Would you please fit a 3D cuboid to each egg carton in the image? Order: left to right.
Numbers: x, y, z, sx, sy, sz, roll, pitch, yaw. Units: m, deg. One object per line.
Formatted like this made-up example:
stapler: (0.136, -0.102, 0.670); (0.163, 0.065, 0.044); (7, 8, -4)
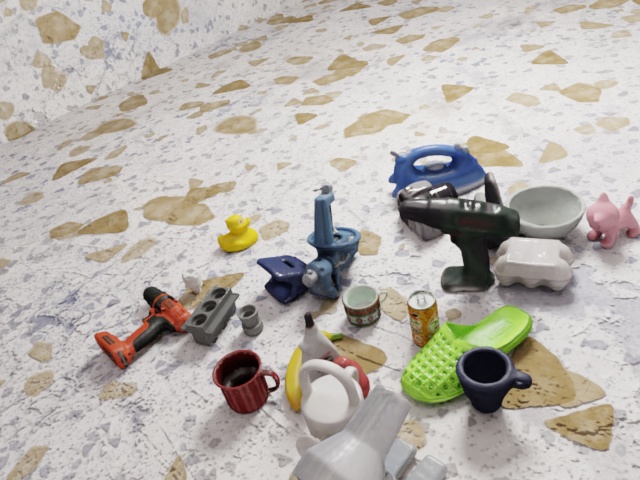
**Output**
egg carton: (0.431, 0.048, 1.158); (0.150, 0.069, 0.107); (3, 39, 23)

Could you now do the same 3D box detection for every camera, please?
camera: (0.267, -0.090, 1.377); (0.137, 0.101, 0.142); (-22, 36, -10)

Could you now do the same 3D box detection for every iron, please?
iron: (0.301, -0.189, 1.465); (0.258, 0.142, 0.118); (-11, 35, 4)

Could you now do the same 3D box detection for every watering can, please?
watering can: (0.020, 0.266, 0.897); (0.100, 0.194, 0.173); (-8, 36, 9)

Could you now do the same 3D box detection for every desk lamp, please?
desk lamp: (0.073, 0.314, 0.795); (0.117, 0.214, 0.204); (19, 47, 38)

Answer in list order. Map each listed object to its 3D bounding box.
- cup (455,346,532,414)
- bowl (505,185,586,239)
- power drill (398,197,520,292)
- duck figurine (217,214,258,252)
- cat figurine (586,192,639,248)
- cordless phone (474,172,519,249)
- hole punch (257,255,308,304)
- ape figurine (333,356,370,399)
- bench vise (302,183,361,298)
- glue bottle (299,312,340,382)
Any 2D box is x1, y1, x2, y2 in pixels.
cup: (0.283, 0.237, 0.929); (0.117, 0.095, 0.092); (6, 40, 27)
bowl: (0.494, -0.049, 1.263); (0.167, 0.075, 0.167); (-9, 36, 7)
power drill: (0.281, 0.004, 1.150); (0.229, 0.209, 0.075); (-3, 37, 16)
duck figurine: (-0.218, -0.024, 1.471); (0.104, 0.086, 0.077); (-20, 36, -7)
cat figurine: (0.602, -0.049, 1.189); (0.128, 0.118, 0.067); (-24, 36, -13)
cordless phone: (0.381, -0.084, 1.256); (0.094, 0.185, 0.147); (-9, 36, 7)
hole punch: (-0.076, 0.072, 1.286); (0.101, 0.091, 0.108); (-32, 39, -22)
ape figurine: (0.047, 0.240, 1.012); (0.075, 0.092, 0.078); (19, 47, 38)
bench vise: (0.023, 0.003, 1.232); (0.121, 0.220, 0.207); (-6, 36, 13)
glue bottle: (-0.006, 0.194, 1.023); (0.078, 0.173, 0.037); (-36, 40, -27)
